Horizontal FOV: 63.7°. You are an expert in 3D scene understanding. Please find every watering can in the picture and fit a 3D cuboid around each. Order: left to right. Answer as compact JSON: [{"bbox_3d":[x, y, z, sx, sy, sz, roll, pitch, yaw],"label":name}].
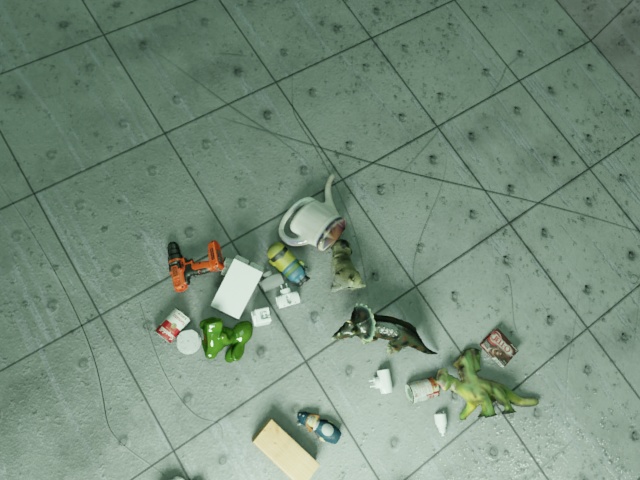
[{"bbox_3d":[0.006,-0.096,1.903,0.226,0.102,0.352,33,66,24],"label":"watering can"}]

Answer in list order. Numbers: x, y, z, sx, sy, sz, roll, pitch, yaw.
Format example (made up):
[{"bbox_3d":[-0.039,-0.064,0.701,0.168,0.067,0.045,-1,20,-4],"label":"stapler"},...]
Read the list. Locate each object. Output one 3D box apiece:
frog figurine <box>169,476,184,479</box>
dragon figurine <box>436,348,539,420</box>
[{"bbox_3d":[-0.408,0.779,1.554,0.160,0.120,0.139,-9,61,-50],"label":"frog figurine"},{"bbox_3d":[0.580,0.499,1.823,0.411,0.120,0.247,-2,65,-26],"label":"dragon figurine"}]
